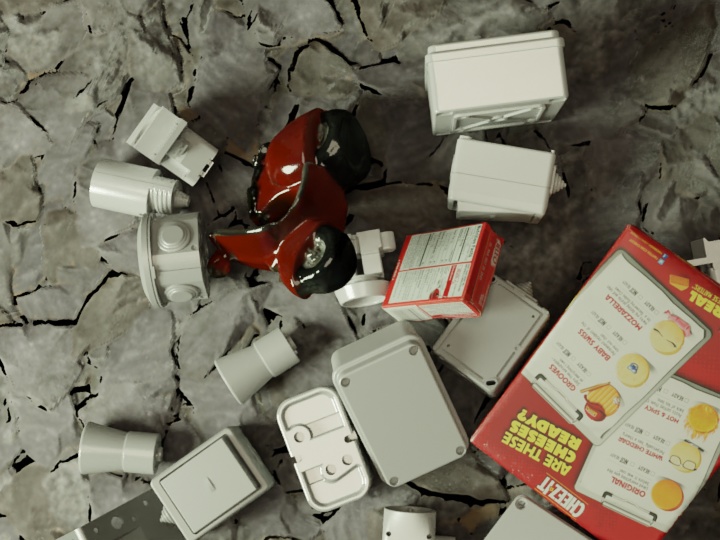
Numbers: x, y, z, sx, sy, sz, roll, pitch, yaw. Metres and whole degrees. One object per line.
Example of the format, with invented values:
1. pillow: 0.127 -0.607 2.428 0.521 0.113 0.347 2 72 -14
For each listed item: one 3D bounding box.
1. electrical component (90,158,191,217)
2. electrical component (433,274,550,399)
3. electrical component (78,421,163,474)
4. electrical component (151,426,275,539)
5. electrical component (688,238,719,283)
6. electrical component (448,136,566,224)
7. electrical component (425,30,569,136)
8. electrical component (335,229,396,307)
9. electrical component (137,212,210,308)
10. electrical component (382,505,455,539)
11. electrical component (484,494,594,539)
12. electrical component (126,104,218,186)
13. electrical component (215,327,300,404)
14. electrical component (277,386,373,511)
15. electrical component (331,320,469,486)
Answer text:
1. electrical component: -0.186 -0.067 0.927 0.081 0.043 0.043 12 85 5
2. electrical component: 0.113 0.050 0.887 0.062 0.061 0.096 35 84 16
3. electrical component: -0.200 0.153 0.909 0.065 0.044 0.044 5 85 -1
4. electrical component: -0.127 0.180 0.888 0.096 0.061 0.061 -35 83 -4
5. electrical component: 0.307 0.002 0.890 0.081 0.042 0.063 -10 86 3
6. electrical component: 0.123 -0.069 0.898 0.096 0.061 0.061 10 85 5
7. electrical component: 0.110 -0.151 0.884 0.109 0.109 0.056 -7 87 3
8. electrical component: 0.000 0.000 0.908 0.066 0.048 0.055 -9 77 2
9. electrical component: -0.156 -0.010 0.902 0.051 0.080 0.080 -6 84 -2
10. electrical component: 0.057 0.236 0.882 0.079 0.043 0.077 3 85 4
11. electrical component: 0.140 0.251 0.839 0.109 0.056 0.108 30 70 33
12. electrical component: -0.158 -0.105 0.915 0.064 0.081 0.042 35 89 -23
13. electrical component: -0.084 0.078 0.909 0.065 0.044 0.044 -32 83 -5
14. electrical component: -0.028 0.146 0.888 0.054 0.059 0.095 -22 84 1
15. electrical component: 0.032 0.108 0.871 0.078 0.057 0.113 -25 105 1
